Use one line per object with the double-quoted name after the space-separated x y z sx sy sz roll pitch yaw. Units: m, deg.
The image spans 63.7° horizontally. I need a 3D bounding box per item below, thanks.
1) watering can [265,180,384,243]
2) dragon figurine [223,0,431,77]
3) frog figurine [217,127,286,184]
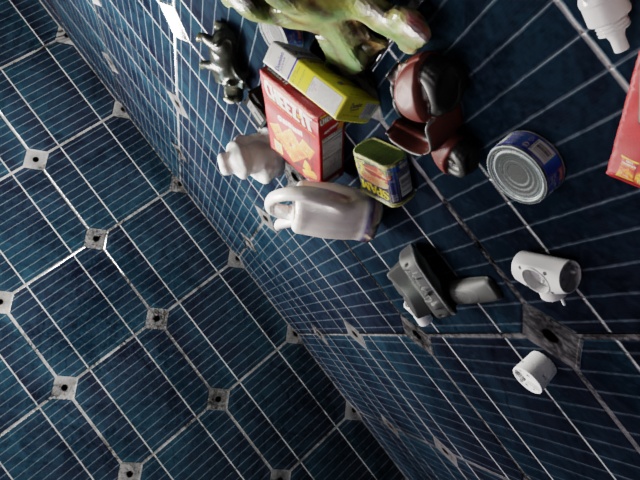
0.003 -0.051 1.023 0.224 0.105 0.345 8 171 -4 "watering can"
-0.025 -0.297 0.696 0.413 0.123 0.239 20 165 45 "dragon figurine"
-0.160 -0.188 1.215 0.137 0.161 0.122 54 163 -5 "frog figurine"
